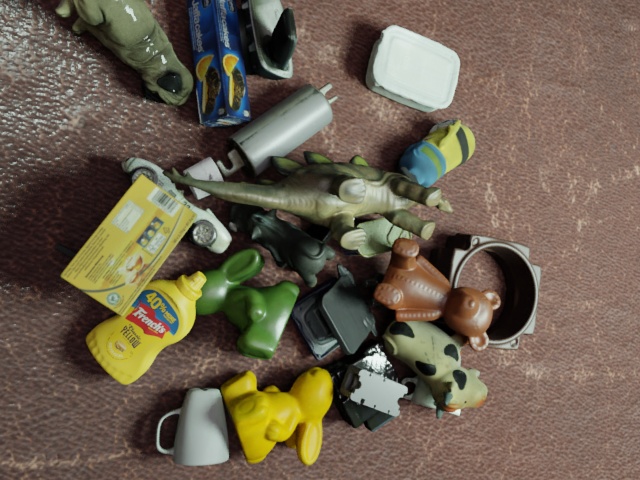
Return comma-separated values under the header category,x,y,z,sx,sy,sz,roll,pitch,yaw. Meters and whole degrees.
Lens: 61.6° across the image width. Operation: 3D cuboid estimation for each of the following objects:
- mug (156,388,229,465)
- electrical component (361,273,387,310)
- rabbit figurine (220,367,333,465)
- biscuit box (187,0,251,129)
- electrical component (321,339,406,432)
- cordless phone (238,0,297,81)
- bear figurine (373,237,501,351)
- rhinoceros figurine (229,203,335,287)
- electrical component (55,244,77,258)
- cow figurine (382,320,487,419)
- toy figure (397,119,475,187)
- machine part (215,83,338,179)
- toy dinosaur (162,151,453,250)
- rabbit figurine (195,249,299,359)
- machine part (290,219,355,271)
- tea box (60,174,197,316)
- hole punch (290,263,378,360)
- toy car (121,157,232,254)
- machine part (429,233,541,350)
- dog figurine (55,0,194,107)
category,x,y,z,sx,sy,sz,roll,pitch,yaw
mug,-0.192,0.281,0.821,0.110,0.081,0.107,4,76,-9
electrical component,0.111,0.089,0.946,0.094,0.021,0.063,-4,72,-46
rabbit figurine,-0.050,0.272,0.843,0.173,0.122,0.162,-25,101,-20
biscuit box,-0.160,-0.283,0.848,0.063,0.059,0.202,-8,91,-58
electrical component,0.079,0.254,0.922,0.115,0.058,0.134,-29,97,-16
cordless phone,-0.074,-0.336,0.828,0.089,0.184,0.146,-9,91,-15
bear figurine,0.193,0.093,0.866,0.196,0.131,0.120,23,75,15
rhinoceros figurine,-0.066,-0.001,0.839,0.191,0.112,0.073,32,87,30
electrical component,-0.318,0.023,0.786,0.119,0.075,0.048,32,78,-12
cow figurine,0.190,0.204,0.894,0.195,0.085,0.127,36,56,21
toy figure,0.205,-0.147,0.973,0.180,0.082,0.089,-44,121,-23
machine part,-0.064,-0.179,0.881,0.243,0.079,0.079,-40,100,-17
toy dinosaur,0.015,-0.069,0.812,0.471,0.199,0.105,2,111,-31
rabbit figurine,-0.128,0.090,0.829,0.170,0.121,0.159,23,82,-2
machine part,-0.002,-0.003,0.902,0.139,0.084,0.039,-49,132,-3
tea box,-0.257,0.007,0.732,0.098,0.068,0.169,39,77,-14
hole punch,0.022,0.128,0.902,0.116,0.092,0.142,-37,98,-50
toy car,-0.219,-0.054,0.822,0.201,0.073,0.056,44,78,-13
machine part,0.302,0.096,0.992,0.201,0.087,0.201,11,84,-20
dog figurine,-0.258,-0.293,0.773,0.190,0.172,0.121,43,86,-5
